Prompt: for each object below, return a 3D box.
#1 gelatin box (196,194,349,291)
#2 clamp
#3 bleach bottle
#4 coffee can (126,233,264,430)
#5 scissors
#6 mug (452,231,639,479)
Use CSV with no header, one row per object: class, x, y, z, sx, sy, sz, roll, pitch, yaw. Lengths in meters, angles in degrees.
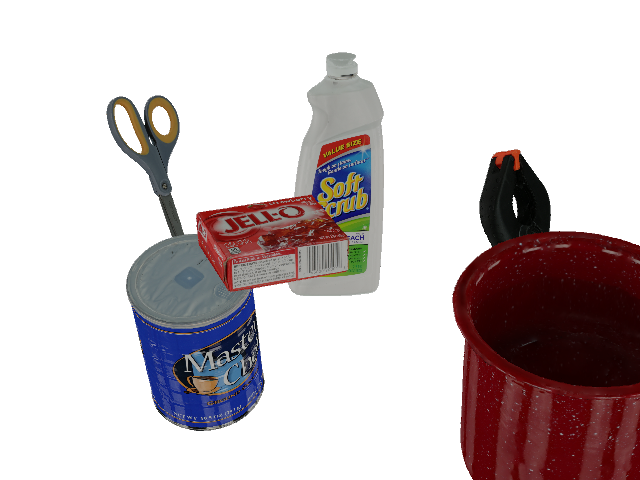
gelatin box,-0.034,0.000,0.736,0.089,0.030,0.073,-9,29,-18
clamp,0.177,0.007,0.972,0.120,0.171,0.039,-26,9,-41
bleach bottle,0.014,-0.067,1.100,0.102,0.251,0.068,-1,25,0
coffee can,-0.104,0.079,0.911,0.103,0.140,0.103,-2,44,1
scissors,-0.166,-0.074,1.181,0.016,0.201,0.096,-15,20,47
mug,0.108,0.057,0.409,0.117,0.081,0.093,8,38,13
